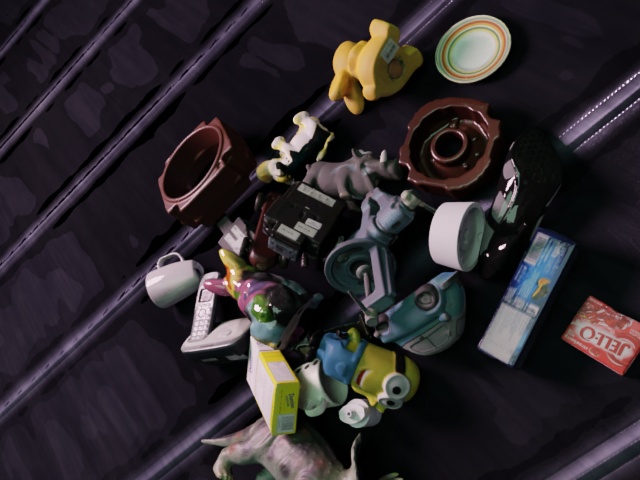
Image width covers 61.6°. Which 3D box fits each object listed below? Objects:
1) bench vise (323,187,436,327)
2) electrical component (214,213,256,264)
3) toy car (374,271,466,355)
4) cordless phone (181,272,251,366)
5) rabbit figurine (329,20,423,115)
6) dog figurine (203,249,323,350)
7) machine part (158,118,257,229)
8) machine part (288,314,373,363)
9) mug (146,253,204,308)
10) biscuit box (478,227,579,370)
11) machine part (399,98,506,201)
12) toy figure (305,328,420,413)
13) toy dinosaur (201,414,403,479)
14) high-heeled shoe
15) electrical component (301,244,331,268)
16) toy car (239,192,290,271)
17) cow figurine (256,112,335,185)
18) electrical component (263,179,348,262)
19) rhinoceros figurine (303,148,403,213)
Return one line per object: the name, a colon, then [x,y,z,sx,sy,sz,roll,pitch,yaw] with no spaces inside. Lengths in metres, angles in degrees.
bench vise: [0.093,0.031,0.866,0.224,0.128,0.241,-34,31,25]
electrical component: [-0.166,-0.006,1.089,0.119,0.047,0.075,42,98,32]
toy car: [0.167,0.125,0.832,0.161,0.109,0.103,-41,77,23]
cordless phone: [-0.185,0.143,1.041,0.147,0.088,0.184,-14,59,26]
rabbit figurine: [0.086,-0.322,1.020,0.173,0.122,0.162,36,104,46]
dog figurine: [-0.120,0.098,0.963,0.219,0.191,0.108,27,96,17]
machine part: [-0.240,-0.141,1.120,0.201,0.087,0.201,-44,44,13]
machine part: [0.022,0.173,0.919,0.139,0.084,0.039,-23,44,13]
mug: [-0.298,0.076,1.128,0.107,0.080,0.110,-21,57,11]
biscuit box: [0.306,0.086,0.785,0.059,0.062,0.202,27,89,33]
machine part: [0.223,-0.155,0.908,0.179,0.056,0.179,-10,70,28]
toy figure: [0.070,0.194,0.847,0.180,0.082,0.089,24,52,14]
toy dinosaur: [-0.045,0.357,0.880,0.405,0.131,0.192,24,71,40]
high-heeled shoe: [0.304,-0.054,0.845,0.086,0.145,0.249,22,56,4]
electrical component: [-0.003,-0.004,1.000,0.078,0.045,0.102,-25,61,43]
toy car: [-0.090,-0.018,0.994,0.089,0.053,0.202,11,40,-3]
cow figurine: [-0.047,-0.163,1.059,0.167,0.068,0.098,-48,64,10]
electrical component: [-0.032,-0.029,0.932,0.115,0.058,0.134,28,57,13]
rhinoceros figurine: [0.059,-0.112,0.984,0.191,0.073,0.112,0,65,32]
